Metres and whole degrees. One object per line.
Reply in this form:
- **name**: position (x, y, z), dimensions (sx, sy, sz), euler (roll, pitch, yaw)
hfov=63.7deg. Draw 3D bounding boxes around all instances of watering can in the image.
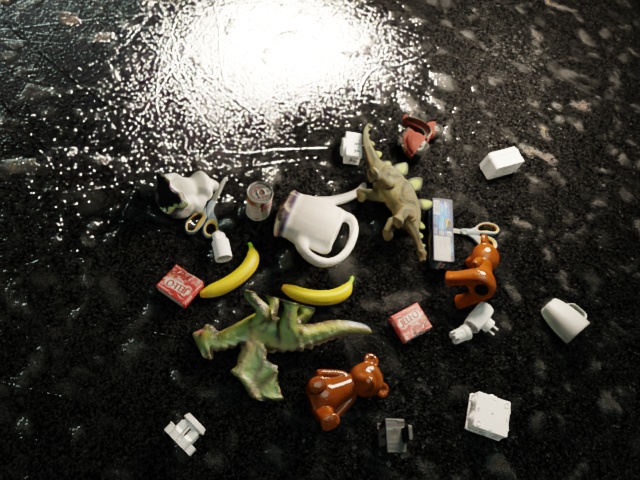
- **watering can**: position (0.004, -0.071, 1.412), dimensions (0.224, 0.101, 0.356), euler (21, 47, 0)

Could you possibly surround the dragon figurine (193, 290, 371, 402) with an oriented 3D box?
- **dragon figurine**: position (-0.099, 0.258, 1.221), dimensions (0.410, 0.121, 0.245), euler (17, 76, 1)

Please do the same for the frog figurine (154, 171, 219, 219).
- **frog figurine**: position (-0.358, -0.129, 1.381), dimensions (0.138, 0.120, 0.161), euler (30, 25, 16)
